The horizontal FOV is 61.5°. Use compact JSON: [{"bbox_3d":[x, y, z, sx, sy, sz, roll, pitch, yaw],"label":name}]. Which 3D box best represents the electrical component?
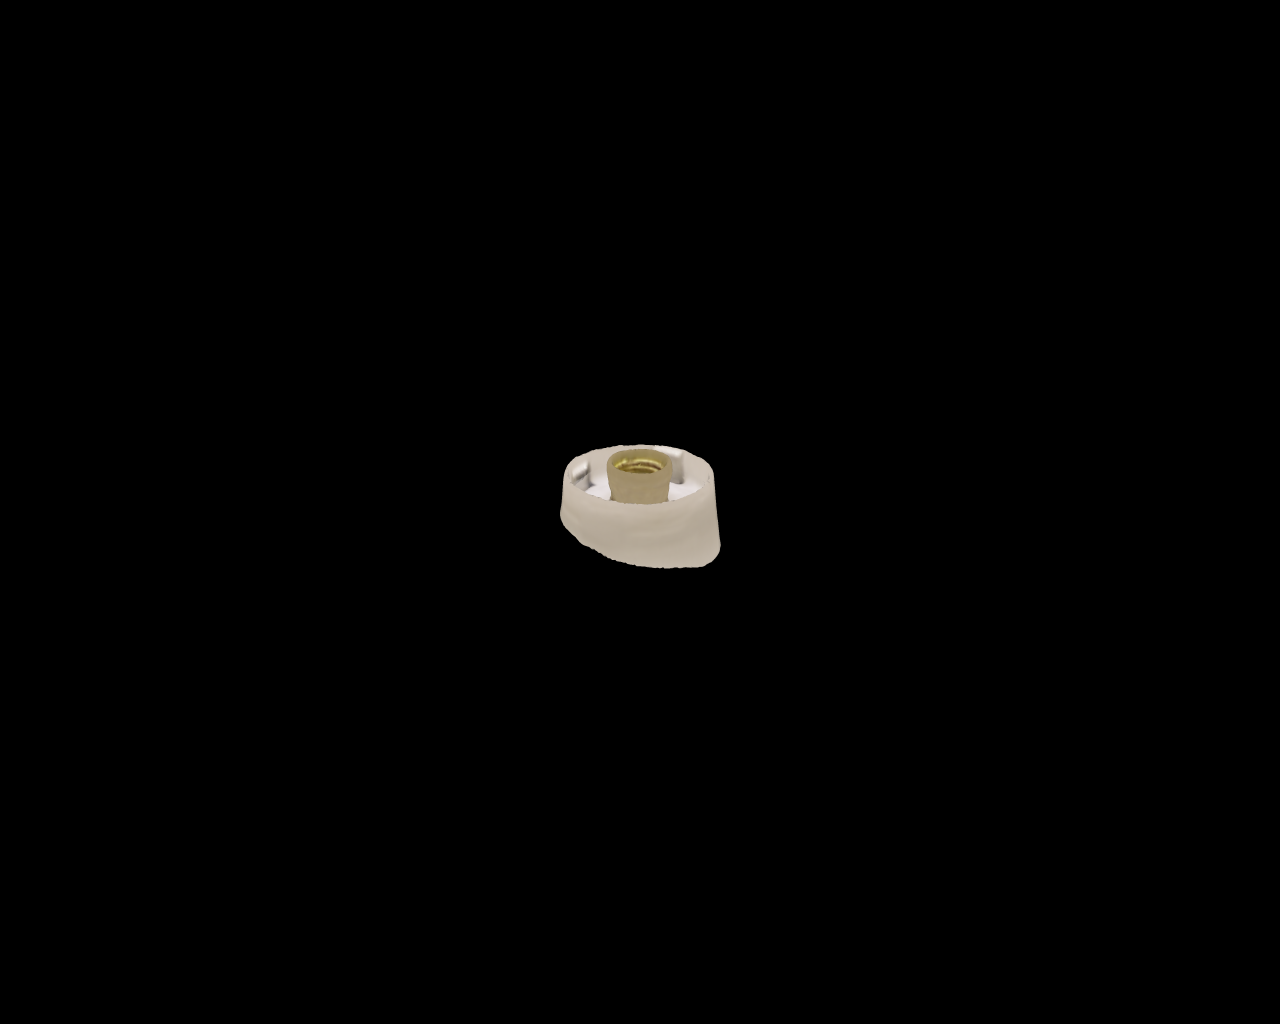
[{"bbox_3d":[0.001,-0.003,0.650,0.099,0.064,0.099,0,25,0],"label":"electrical component"}]
